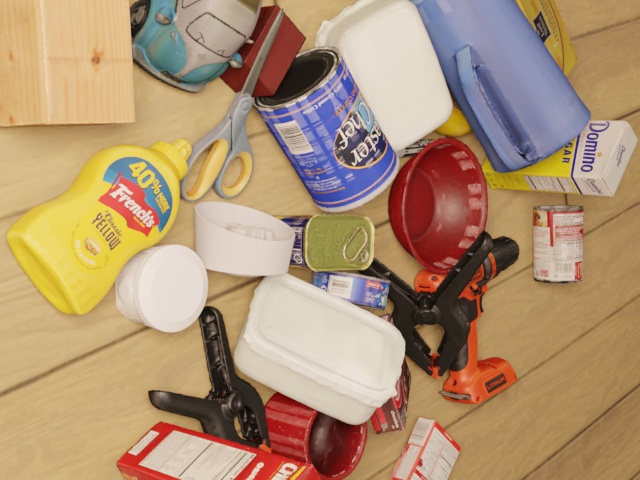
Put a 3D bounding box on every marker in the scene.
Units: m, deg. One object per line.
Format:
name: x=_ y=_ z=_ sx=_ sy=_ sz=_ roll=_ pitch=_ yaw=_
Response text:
marker: x=0.124 y=-0.111 z=1.279 sx=0.120 sy=0.020 sz=0.020 roll=-10 pitch=100 yaw=-45

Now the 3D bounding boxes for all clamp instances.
clamp: x=0.113 y=0.074 z=1.231 sx=0.036 sy=0.164 sz=0.210 roll=-77 pitch=166 yaw=-52
clamp: x=-0.103 y=0.164 z=1.050 sx=0.120 sy=0.039 sz=0.171 roll=-47 pitch=122 yaw=-38

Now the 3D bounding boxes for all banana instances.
banana: x=0.127 y=-0.173 z=1.266 sx=0.197 sy=0.037 sz=0.069 roll=45 pitch=62 yaw=-37

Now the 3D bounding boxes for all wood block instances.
wood block: x=-0.217 y=-0.197 z=0.875 sx=0.090 sy=0.090 sz=0.206 roll=-8 pitch=98 yaw=-46

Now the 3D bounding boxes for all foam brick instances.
foam brick: x=-0.060 y=-0.187 z=1.061 sx=0.051 sy=0.053 sz=0.078 roll=46 pitch=62 yaw=-38

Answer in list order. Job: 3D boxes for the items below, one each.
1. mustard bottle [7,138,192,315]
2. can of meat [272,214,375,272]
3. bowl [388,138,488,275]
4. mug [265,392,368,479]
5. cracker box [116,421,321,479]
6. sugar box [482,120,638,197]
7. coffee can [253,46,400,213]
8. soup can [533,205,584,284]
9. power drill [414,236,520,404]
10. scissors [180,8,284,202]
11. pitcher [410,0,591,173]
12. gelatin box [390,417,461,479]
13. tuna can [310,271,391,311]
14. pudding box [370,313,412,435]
mustard bottle: x=-0.180 y=-0.028 z=0.947 sx=0.191 sy=0.058 sz=0.096 roll=-48 pitch=120 yaw=-33
can of meat: x=-0.007 y=0.001 z=1.106 sx=0.101 sy=0.084 sz=0.057 roll=-1 pitch=93 yaw=-46
bowl: x=0.131 y=-0.041 z=1.265 sx=0.161 sy=0.055 sz=0.162 roll=-4 pitch=96 yaw=-45
mug: x=-0.003 y=0.194 z=1.125 sx=0.117 sy=0.082 sz=0.093 roll=-44 pitch=122 yaw=-34
cracker box: x=-0.067 y=0.259 z=0.970 sx=0.072 sy=0.214 sz=0.164 roll=-45 pitch=122 yaw=-34
sugar box: x=0.299 y=-0.106 z=1.346 sx=0.048 sy=0.177 sz=0.093 roll=47 pitch=61 yaw=-37
coffee can: x=0.007 y=-0.113 z=1.100 sx=0.102 sy=0.103 sz=0.140 roll=-53 pitch=126 yaw=-29
soup can: x=0.326 y=0.005 z=1.459 sx=0.068 sy=0.069 sz=0.102 roll=-7 pitch=98 yaw=-45
power drill: x=0.199 y=0.099 z=1.346 sx=0.184 sy=0.057 sz=0.187 roll=-20 pitch=104 yaw=-40
scissors: x=-0.069 y=-0.119 z=1.034 sx=0.202 sy=0.016 sz=0.096 roll=-56 pitch=146 yaw=3
pitcher: x=0.201 y=-0.204 z=1.247 sx=0.145 sy=0.149 sz=0.242 roll=-38 pitch=107 yaw=-8
gelatin box: x=0.130 y=0.273 z=1.305 sx=0.073 sy=0.030 sz=0.089 roll=48 pitch=61 yaw=-38
tuna can: x=0.031 y=0.053 z=1.148 sx=0.085 sy=0.086 sz=0.034 roll=13 pitch=85 yaw=-45
pudding box: x=0.071 y=0.149 z=1.194 sx=0.113 sy=0.039 sz=0.090 roll=-75 pitch=150 yaw=-64
